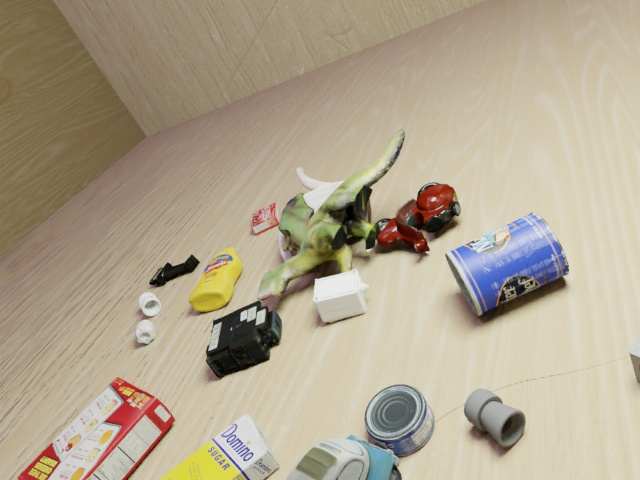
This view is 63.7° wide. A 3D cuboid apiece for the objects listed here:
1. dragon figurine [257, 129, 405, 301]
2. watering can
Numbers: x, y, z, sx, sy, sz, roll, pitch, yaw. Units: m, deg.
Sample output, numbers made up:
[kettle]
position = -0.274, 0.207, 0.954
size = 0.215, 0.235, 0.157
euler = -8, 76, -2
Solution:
[dragon figurine]
position = 0.003, -0.052, 1.024
size = 0.244, 0.415, 0.120
euler = 13, -22, 43
[watering can]
position = 0.009, -0.084, 1.173
size = 0.223, 0.356, 0.102
euler = -18, -48, 22
